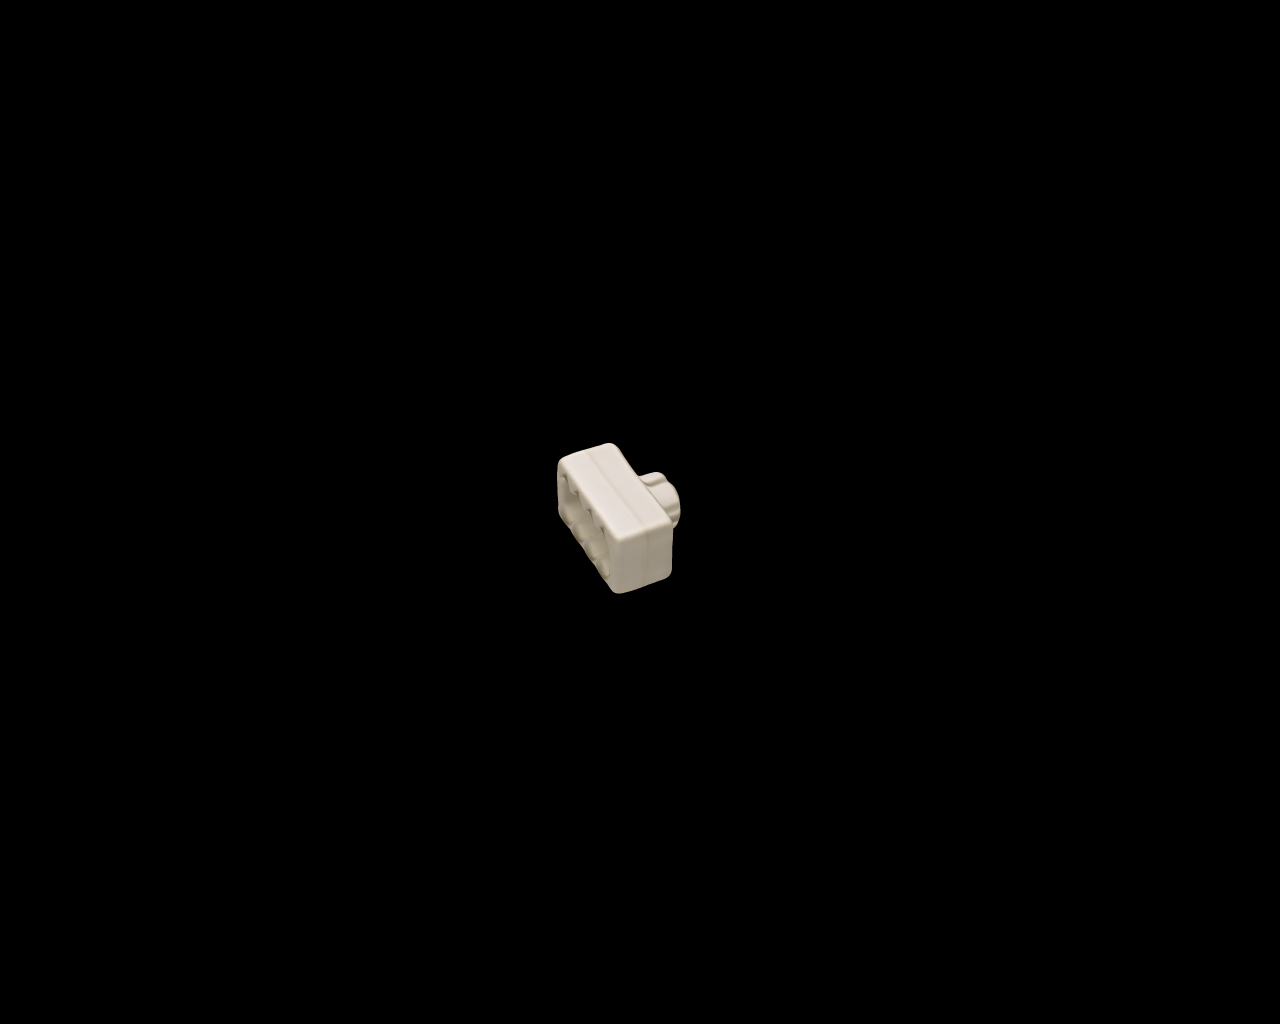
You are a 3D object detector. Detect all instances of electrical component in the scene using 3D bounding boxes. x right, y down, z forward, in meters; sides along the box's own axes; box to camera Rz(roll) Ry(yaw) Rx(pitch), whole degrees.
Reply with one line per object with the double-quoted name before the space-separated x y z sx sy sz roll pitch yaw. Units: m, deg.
"electrical component" 0.001 -0.003 0.650 0.076 0.047 0.083 -19 46 -19
